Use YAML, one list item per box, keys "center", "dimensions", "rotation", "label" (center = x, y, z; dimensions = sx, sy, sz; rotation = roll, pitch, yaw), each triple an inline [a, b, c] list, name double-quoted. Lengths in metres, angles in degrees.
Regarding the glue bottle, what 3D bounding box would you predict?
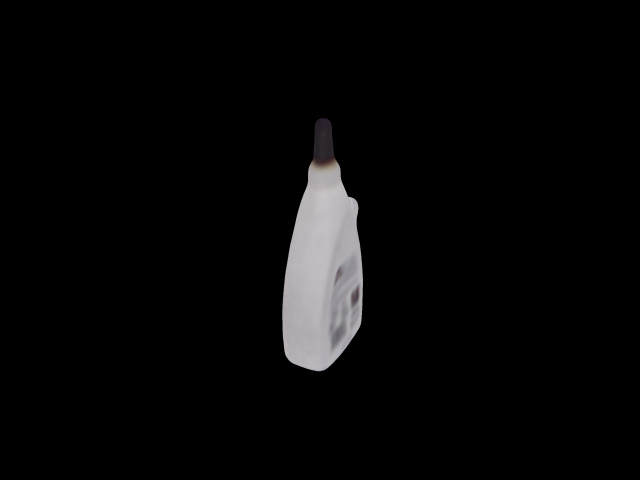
- center: [0.004, 0.001, 0.400]
  dimensions: [0.037, 0.173, 0.078]
  rotation: [12, 28, 25]
  label: "glue bottle"
